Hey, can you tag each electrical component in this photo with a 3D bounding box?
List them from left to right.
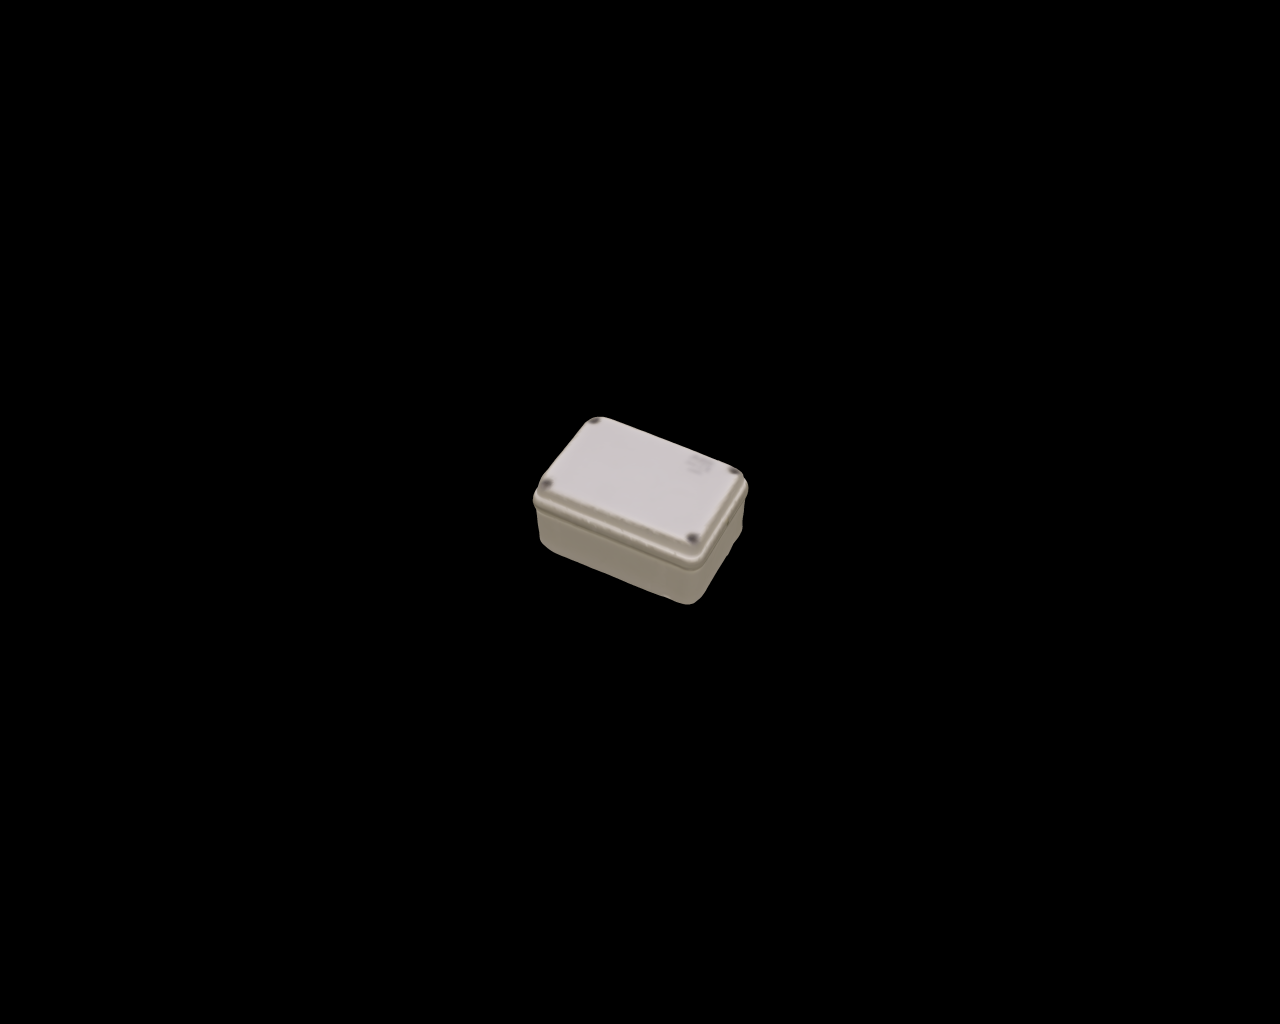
[{"bbox_3d":[0.001,-0.003,0.650,0.113,0.078,0.057,22,-38,18],"label":"electrical component"}]
